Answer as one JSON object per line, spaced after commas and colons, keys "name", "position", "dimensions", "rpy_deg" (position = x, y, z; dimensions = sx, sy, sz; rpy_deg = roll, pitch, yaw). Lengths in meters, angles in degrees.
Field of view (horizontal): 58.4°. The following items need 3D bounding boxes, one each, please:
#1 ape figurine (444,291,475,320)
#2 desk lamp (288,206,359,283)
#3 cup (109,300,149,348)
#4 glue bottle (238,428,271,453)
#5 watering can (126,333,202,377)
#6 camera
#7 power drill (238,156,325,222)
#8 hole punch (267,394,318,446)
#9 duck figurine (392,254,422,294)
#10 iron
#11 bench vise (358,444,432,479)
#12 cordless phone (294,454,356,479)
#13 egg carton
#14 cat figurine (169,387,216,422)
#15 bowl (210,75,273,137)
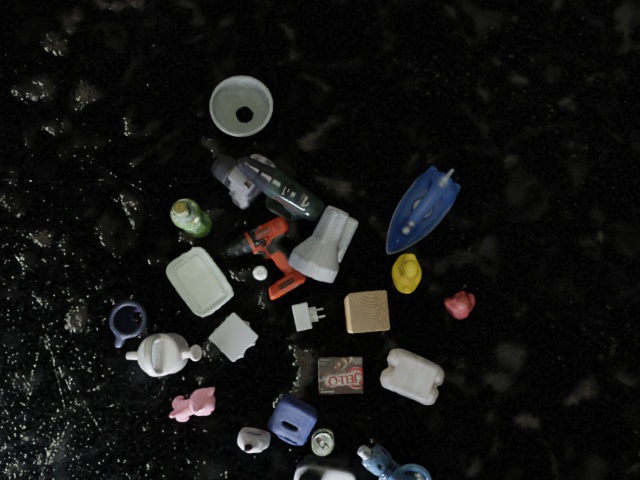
{"name": "ape figurine", "position": [0.355, 0.162, 1.442], "dimensions": [0.078, 0.092, 0.076], "rpy_deg": [7, 81, 1]}
{"name": "desk lamp", "position": [0.013, 0.005, 1.399], "dimensions": [0.118, 0.213, 0.203], "rpy_deg": [25, 82, 3]}
{"name": "cup", "position": [-0.467, 0.210, 1.420], "dimensions": [0.091, 0.095, 0.118], "rpy_deg": [19, 82, 2]}
{"name": "glue bottle", "position": [-0.160, 0.476, 1.345], "dimensions": [0.078, 0.173, 0.037], "rpy_deg": [8, 81, 1]}
{"name": "watering can", "position": [-0.372, 0.270, 1.362], "dimensions": [0.173, 0.194, 0.101], "rpy_deg": [-24, 82, -4]}
{"name": "camera", "position": [-0.203, -0.174, 1.479], "dimensions": [0.137, 0.101, 0.143], "rpy_deg": [39, 83, 5]}
{"name": "power drill", "position": [-0.095, -0.114, 1.417], "dimensions": [0.229, 0.208, 0.076], "rpy_deg": [30, 82, 4]}
{"name": "hole punch", "position": [-0.066, 0.442, 1.393], "dimensions": [0.108, 0.091, 0.101], "rpy_deg": [26, 82, 3]}
{"name": "duck figurine", "position": [0.224, 0.083, 1.455], "dimensions": [0.077, 0.086, 0.104], "rpy_deg": [7, 81, 0]}
{"name": "iron", "position": [0.256, -0.073, 1.451], "dimensions": [0.118, 0.141, 0.258], "rpy_deg": [36, 83, 5]}
{"name": "bench vise", "position": [0.172, 0.564, 1.313], "dimensions": [0.207, 0.220, 0.121], "rpy_deg": [21, 82, 3]}
{"name": "cordless phone", "position": [0.012, 0.568, 1.328], "dimensions": [0.147, 0.185, 0.094], "rpy_deg": [5, 81, 0]}
{"name": "egg carton", "position": [0.230, 0.339, 1.424], "dimensions": [0.150, 0.069, 0.107], "rpy_deg": [22, 82, 2]}
{"name": "cat figurine", "position": [-0.303, 0.399, 1.382], "dimensions": [0.128, 0.118, 0.067], "rpy_deg": [-21, 82, -4]}
{"name": "bowl", "position": [-0.204, -0.344, 1.518], "dimensions": [0.167, 0.075, 0.167], "rpy_deg": [0, 81, -1]}
